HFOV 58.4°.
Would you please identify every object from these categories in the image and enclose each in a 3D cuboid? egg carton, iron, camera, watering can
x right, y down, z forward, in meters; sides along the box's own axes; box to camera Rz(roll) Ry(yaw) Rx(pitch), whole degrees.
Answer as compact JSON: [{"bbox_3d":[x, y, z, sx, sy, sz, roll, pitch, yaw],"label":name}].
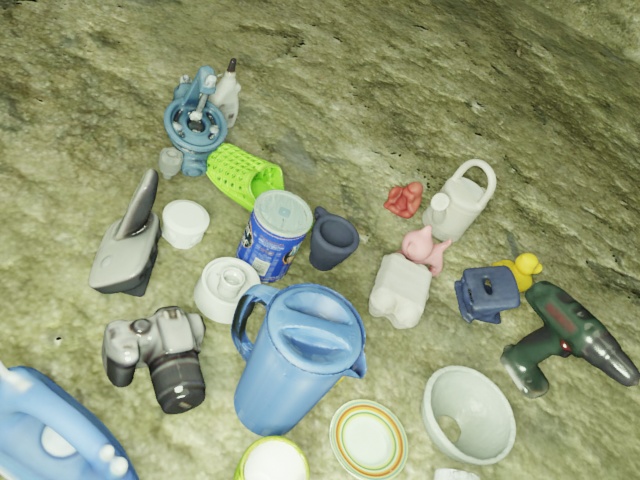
[{"bbox_3d":[0.152,0.095,1.085,0.107,0.069,0.150,26,45,-3],"label":"egg carton"},{"bbox_3d":[-0.300,0.240,0.687,0.258,0.141,0.119,33,45,4],"label":"iron"},{"bbox_3d":[-0.223,0.172,0.812,0.143,0.100,0.136,-6,55,-30],"label":"camera"},{"bbox_3d":[0.304,-0.087,1.231,0.101,0.194,0.173,37,45,8],"label":"watering can"}]

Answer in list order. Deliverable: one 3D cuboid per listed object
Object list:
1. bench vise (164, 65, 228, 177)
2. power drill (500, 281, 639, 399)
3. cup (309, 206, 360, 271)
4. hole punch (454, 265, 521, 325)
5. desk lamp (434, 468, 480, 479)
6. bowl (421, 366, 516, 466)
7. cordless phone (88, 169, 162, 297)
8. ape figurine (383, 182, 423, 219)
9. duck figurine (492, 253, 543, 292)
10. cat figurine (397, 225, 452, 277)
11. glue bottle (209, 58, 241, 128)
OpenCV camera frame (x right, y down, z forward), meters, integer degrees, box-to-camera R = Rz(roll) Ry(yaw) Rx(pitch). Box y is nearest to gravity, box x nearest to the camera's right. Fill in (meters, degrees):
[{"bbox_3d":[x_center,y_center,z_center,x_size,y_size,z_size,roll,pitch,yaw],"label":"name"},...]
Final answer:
[{"bbox_3d":[-0.249,-0.259,1.091,0.122,0.219,0.207,-18,61,-36],"label":"bench vise"},{"bbox_3d":[0.431,0.199,1.033,0.076,0.208,0.229,-10,57,-32],"label":"power drill"},{"bbox_3d":[0.010,0.004,1.077,0.092,0.095,0.117,-13,58,-34],"label":"cup"},{"bbox_3d":[0.334,0.106,1.150,0.101,0.091,0.108,11,48,-17],"label":"hole punch"},{"bbox_3d":[0.136,0.389,0.719,0.118,0.213,0.203,17,46,-11],"label":"desk lamp"},{"bbox_3d":[0.231,0.297,0.944,0.168,0.074,0.167,14,47,-15],"label":"bowl"},{"bbox_3d":[-0.291,-0.012,0.879,0.094,0.185,0.147,12,47,-16],"label":"cordless phone"},{"bbox_3d":[0.193,-0.093,1.254,0.076,0.092,0.077,-1,52,-27],"label":"ape figurine"},{"bbox_3d":[0.430,0.061,1.240,0.105,0.086,0.077,13,47,-15],"label":"duck figurine"},{"bbox_3d":[0.208,0.017,1.147,0.128,0.117,0.067,-2,52,-27],"label":"cat figurine"},{"bbox_3d":[-0.197,-0.303,1.188,0.078,0.173,0.037,-19,62,-37],"label":"glue bottle"}]
